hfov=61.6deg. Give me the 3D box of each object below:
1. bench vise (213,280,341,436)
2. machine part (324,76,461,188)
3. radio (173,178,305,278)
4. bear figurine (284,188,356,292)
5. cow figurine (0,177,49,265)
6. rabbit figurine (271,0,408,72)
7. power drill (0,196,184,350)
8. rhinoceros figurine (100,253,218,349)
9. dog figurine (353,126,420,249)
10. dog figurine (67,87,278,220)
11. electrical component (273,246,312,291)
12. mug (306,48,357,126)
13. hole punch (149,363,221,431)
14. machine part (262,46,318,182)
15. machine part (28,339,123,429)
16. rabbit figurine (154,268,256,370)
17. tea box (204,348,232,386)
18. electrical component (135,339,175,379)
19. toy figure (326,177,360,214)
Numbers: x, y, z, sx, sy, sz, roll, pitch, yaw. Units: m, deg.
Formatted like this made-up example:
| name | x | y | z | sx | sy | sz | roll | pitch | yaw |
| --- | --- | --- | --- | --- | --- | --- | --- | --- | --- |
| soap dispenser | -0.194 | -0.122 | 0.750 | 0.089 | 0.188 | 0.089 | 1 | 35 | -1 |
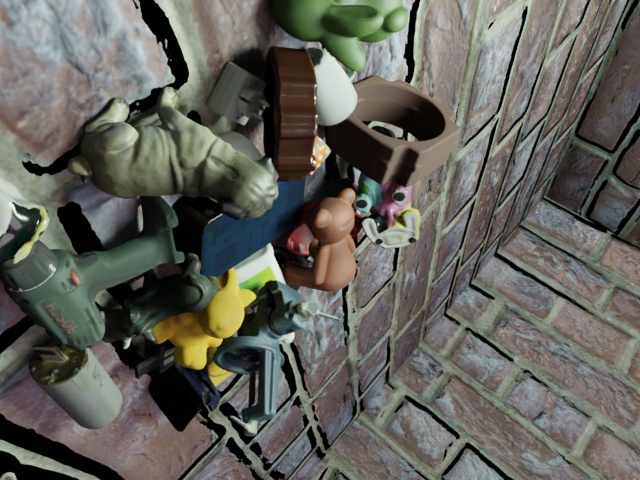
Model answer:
| name | x | y | z | sx | sy | sz | roll | pitch | yaw |
| --- | --- | --- | --- | --- | --- | --- | --- | --- | --- |
| bench vise | -0.090 | 0.196 | 0.891 | 0.224 | 0.241 | 0.128 | -18 | 140 | 23 |
| machine part | 0.124 | -0.192 | 0.944 | 0.201 | 0.202 | 0.087 | -34 | 151 | -38 |
| radio | -0.124 | -0.041 | 0.859 | 0.229 | 0.073 | 0.131 | -36 | 149 | -37 |
| bear figurine | 0.002 | -0.002 | 0.953 | 0.120 | 0.132 | 0.195 | -46 | 140 | -34 |
| cow figurine | -0.343 | 0.013 | 0.501 | 0.167 | 0.068 | 0.098 | -49 | 123 | -5 |
| rabbit figurine | 0.021 | -0.297 | 0.724 | 0.170 | 0.159 | 0.121 | -20 | 151 | -27 |
| power drill | -0.274 | 0.020 | 0.660 | 0.207 | 0.086 | 0.231 | -41 | 145 | -36 |
| rhinoceros figurine | -0.233 | 0.094 | 0.772 | 0.190 | 0.112 | 0.073 | -22 | 127 | 16 |
| dog figurine | 0.132 | -0.114 | 1.057 | 0.219 | 0.109 | 0.191 | -83 | 154 | -45 |
| dog figurine | -0.162 | -0.072 | 0.609 | 0.172 | 0.191 | 0.121 | -40 | 151 | -25 |
| electrical component | -0.084 | 0.076 | 1.096 | 0.115 | 0.058 | 0.134 | -60 | 155 | 8 |
| mug | 0.012 | -0.247 | 0.825 | 0.109 | 0.081 | 0.107 | -47 | 146 | -3 |
| hole punch | -0.238 | 0.270 | 0.994 | 0.092 | 0.142 | 0.115 | -16 | 149 | -51 |
| machine part | -0.043 | -0.169 | 0.731 | 0.056 | 0.179 | 0.179 | -3 | 135 | -12 |
| machine part | -0.347 | 0.209 | 0.777 | 0.079 | 0.079 | 0.243 | -40 | 152 | -28 |
| rabbit figurine | -0.171 | 0.122 | 0.850 | 0.173 | 0.121 | 0.162 | -19 | -159 | 52 |
| tea box | -0.179 | 0.209 | 1.086 | 0.169 | 0.068 | 0.098 | -35 | 150 | -33 |
| electrical component | -0.272 | 0.186 | 0.915 | 0.119 | 0.048 | 0.074 | -30 | 145 | -40 |
| toy figure | 0.060 | -0.094 | 1.131 | 0.064 | 0.058 | 0.154 | -46 | 161 | 12 |
